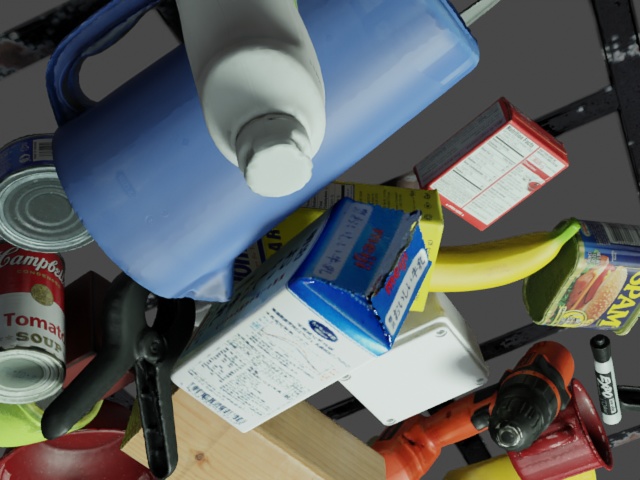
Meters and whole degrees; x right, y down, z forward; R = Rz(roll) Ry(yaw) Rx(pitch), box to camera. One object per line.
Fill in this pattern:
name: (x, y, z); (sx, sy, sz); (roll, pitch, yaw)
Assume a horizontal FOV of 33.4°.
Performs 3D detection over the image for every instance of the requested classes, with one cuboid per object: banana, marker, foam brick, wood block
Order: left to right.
foam brick: (-0.175, 0.075, 0.816); (0.053, 0.078, 0.051); (-30, 136, 21)
wood block: (-0.050, 0.179, 0.888); (0.206, 0.090, 0.091); (38, 111, -15)
banana: (0.105, 0.013, 0.850); (0.197, 0.037, 0.070); (-7, 131, -4)
marker: (0.276, 0.134, 1.028); (0.020, 0.020, 0.121); (-17, 130, 4)

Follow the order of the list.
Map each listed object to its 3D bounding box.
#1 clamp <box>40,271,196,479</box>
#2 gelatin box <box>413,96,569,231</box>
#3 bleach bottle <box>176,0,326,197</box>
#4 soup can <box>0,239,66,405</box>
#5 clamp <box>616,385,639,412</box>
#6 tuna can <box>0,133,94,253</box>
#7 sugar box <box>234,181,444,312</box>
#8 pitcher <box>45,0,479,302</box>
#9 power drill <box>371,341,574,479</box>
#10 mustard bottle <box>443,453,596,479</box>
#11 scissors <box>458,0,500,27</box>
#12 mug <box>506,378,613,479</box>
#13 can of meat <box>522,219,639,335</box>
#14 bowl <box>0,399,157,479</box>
clamp: (-0.126, 0.088, 0.779); (0.039, 0.171, 0.120); (3, 149, 36)
gelatin box: (0.126, -0.055, 0.787); (0.073, 0.030, 0.089); (29, 124, -35)
bleach bottle: (-0.041, -0.123, 0.501); (0.068, 0.251, 0.102); (-18, 138, 5)
soup can: (-0.217, 0.058, 0.768); (0.068, 0.102, 0.068); (-7, 139, -7)
clamp: (0.418, 0.161, 1.093); (0.165, 0.036, 0.209); (-35, 131, 27)
tuna can: (-0.185, -0.031, 0.730); (0.086, 0.034, 0.086); (-7, 138, -7)
sugar box: (-0.005, 0.001, 0.776); (0.176, 0.048, 0.093); (3, 132, -4)
pitcher: (-0.037, -0.089, 0.639); (0.243, 0.145, 0.149); (-35, 142, 14)
power drill: (0.133, 0.167, 0.949); (0.188, 0.057, 0.184); (-32, 178, 27)
mustard bottle: (0.192, 0.261, 1.129); (0.191, 0.058, 0.096); (-17, 147, 5)
scissors: (0.032, -0.117, 0.704); (0.096, 0.016, 0.202); (21, 128, -32)
mug: (0.224, 0.192, 1.031); (0.082, 0.093, 0.117); (-25, 170, 20)
can of meat: (0.227, 0.030, 0.887); (0.083, 0.057, 0.102); (6, 134, -16)
bowl: (-0.209, 0.187, 0.944); (0.162, 0.055, 0.162); (-8, 141, -7)
